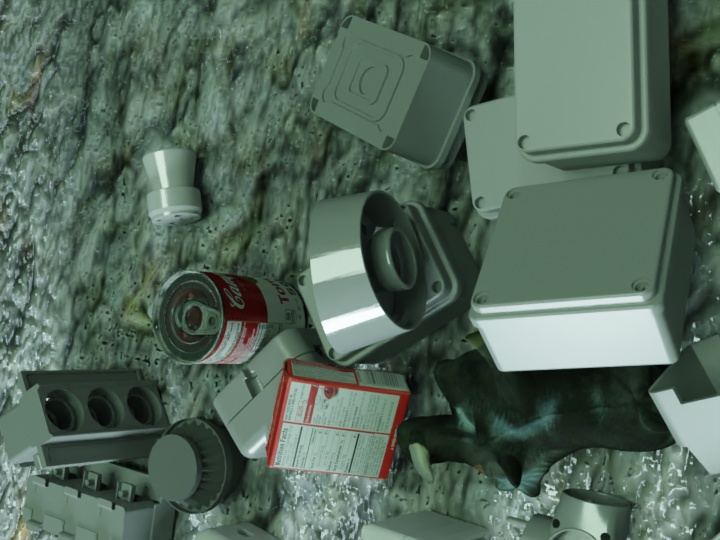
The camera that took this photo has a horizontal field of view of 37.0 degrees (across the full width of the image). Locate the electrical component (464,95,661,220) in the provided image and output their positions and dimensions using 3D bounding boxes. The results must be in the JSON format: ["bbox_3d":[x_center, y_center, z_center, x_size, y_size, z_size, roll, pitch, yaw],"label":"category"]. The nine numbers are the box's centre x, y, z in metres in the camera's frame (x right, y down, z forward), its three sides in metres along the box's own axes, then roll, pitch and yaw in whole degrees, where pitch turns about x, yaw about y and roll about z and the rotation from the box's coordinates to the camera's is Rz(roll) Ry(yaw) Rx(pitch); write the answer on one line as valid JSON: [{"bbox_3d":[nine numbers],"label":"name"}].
[{"bbox_3d":[0.129,-0.077,0.691,0.113,0.057,0.078,-11,80,33],"label":"electrical component"}]

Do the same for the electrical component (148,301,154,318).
[{"bbox_3d":[-0.147,0.045,0.875,0.062,0.043,0.043,31,103,34],"label":"electrical component"}]

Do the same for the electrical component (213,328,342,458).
[{"bbox_3d":[-0.056,0.095,0.802,0.095,0.054,0.059,-45,63,22],"label":"electrical component"}]

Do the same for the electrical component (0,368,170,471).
[{"bbox_3d":[-0.223,0.123,0.872,0.063,0.121,0.078,-33,68,30],"label":"electrical component"}]

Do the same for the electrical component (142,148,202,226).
[{"bbox_3d":[-0.155,-0.068,0.889,0.045,0.045,0.055,-15,78,32],"label":"electrical component"}]

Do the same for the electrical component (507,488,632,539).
[{"bbox_3d":[0.126,0.176,0.677,0.079,0.044,0.077,9,91,34],"label":"electrical component"}]

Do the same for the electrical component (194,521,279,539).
[{"bbox_3d":[-0.104,0.245,0.818,0.054,0.059,0.095,19,97,34],"label":"electrical component"}]

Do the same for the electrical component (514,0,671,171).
[{"bbox_3d":[0.133,-0.118,0.621,0.078,0.057,0.113,-3,84,34],"label":"electrical component"}]

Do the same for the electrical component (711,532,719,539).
[{"bbox_3d":[0.212,0.182,0.600,0.063,0.079,0.121,48,112,22],"label":"electrical component"}]

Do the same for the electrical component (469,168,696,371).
[{"bbox_3d":[0.130,0.000,0.619,0.109,0.056,0.108,-6,41,29],"label":"electrical component"}]

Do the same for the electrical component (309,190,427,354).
[{"bbox_3d":[0.000,0.000,0.679,0.064,0.099,0.099,-15,78,26],"label":"electrical component"}]

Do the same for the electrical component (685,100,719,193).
[{"bbox_3d":[0.237,-0.075,0.602,0.076,0.083,0.047,-29,70,29],"label":"electrical component"}]

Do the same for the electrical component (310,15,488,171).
[{"bbox_3d":[0.026,-0.123,0.747,0.113,0.057,0.078,36,106,50],"label":"electrical component"}]

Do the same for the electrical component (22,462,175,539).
[{"bbox_3d":[-0.220,0.201,0.897,0.121,0.063,0.078,8,90,34],"label":"electrical component"}]

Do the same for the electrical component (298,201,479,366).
[{"bbox_3d":[0.021,0.011,0.756,0.113,0.057,0.078,-34,68,27],"label":"electrical component"}]

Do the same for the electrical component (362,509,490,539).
[{"bbox_3d":[0.040,0.199,0.702,0.061,0.096,0.061,10,92,34],"label":"electrical component"}]
